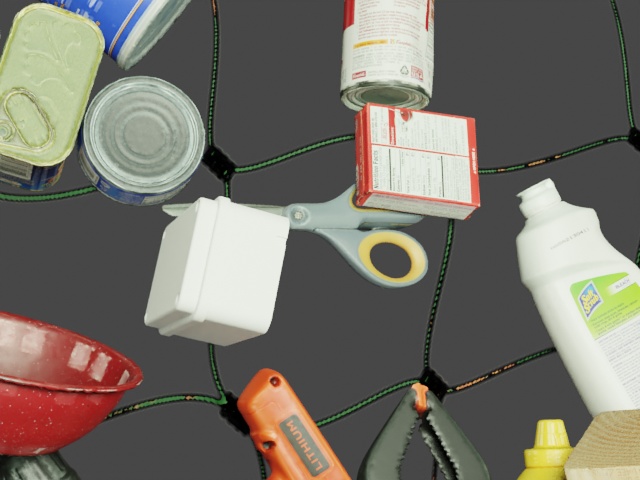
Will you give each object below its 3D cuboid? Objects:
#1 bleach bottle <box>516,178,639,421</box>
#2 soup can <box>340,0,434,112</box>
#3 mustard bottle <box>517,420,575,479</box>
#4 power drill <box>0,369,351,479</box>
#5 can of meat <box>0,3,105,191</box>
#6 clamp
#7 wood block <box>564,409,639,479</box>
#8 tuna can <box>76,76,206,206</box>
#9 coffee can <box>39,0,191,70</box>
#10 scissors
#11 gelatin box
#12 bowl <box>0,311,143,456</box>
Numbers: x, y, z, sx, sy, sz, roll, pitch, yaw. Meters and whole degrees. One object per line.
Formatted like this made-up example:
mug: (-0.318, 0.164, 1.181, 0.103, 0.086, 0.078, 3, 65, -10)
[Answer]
bleach bottle: (0.225, 0.067, 0.800, 0.102, 0.068, 0.251, -26, 85, -21)
soup can: (0.050, -0.150, 0.785, 0.068, 0.069, 0.102, 6, 78, -16)
mustard bottle: (0.169, 0.223, 0.749, 0.096, 0.058, 0.191, 6, 76, -32)
power drill: (-0.087, 0.165, 0.685, 0.187, 0.057, 0.184, -35, 94, -18)
can of meat: (-0.182, -0.088, 0.691, 0.057, 0.084, 0.102, 17, 74, -14)
clamp: (0.063, 0.197, 0.702, 0.164, 0.036, 0.210, -2, 59, -15)
wood block: (0.242, 0.225, 0.717, 0.090, 0.090, 0.206, -31, 107, -55)
tuna can: (-0.122, -0.068, 0.732, 0.086, 0.034, 0.086, 4, 78, -17)
coffee can: (-0.154, -0.197, 0.712, 0.140, 0.103, 0.102, 38, 70, -7)
scissors: (-0.005, 0.001, 0.764, 0.201, 0.016, 0.096, -13, 80, -20)
gelatin box: (0.070, -0.057, 0.779, 0.089, 0.030, 0.073, 6, 66, -15)
bowl: (-0.188, 0.084, 0.625, 0.162, 0.162, 0.055, 16, 93, -14)
